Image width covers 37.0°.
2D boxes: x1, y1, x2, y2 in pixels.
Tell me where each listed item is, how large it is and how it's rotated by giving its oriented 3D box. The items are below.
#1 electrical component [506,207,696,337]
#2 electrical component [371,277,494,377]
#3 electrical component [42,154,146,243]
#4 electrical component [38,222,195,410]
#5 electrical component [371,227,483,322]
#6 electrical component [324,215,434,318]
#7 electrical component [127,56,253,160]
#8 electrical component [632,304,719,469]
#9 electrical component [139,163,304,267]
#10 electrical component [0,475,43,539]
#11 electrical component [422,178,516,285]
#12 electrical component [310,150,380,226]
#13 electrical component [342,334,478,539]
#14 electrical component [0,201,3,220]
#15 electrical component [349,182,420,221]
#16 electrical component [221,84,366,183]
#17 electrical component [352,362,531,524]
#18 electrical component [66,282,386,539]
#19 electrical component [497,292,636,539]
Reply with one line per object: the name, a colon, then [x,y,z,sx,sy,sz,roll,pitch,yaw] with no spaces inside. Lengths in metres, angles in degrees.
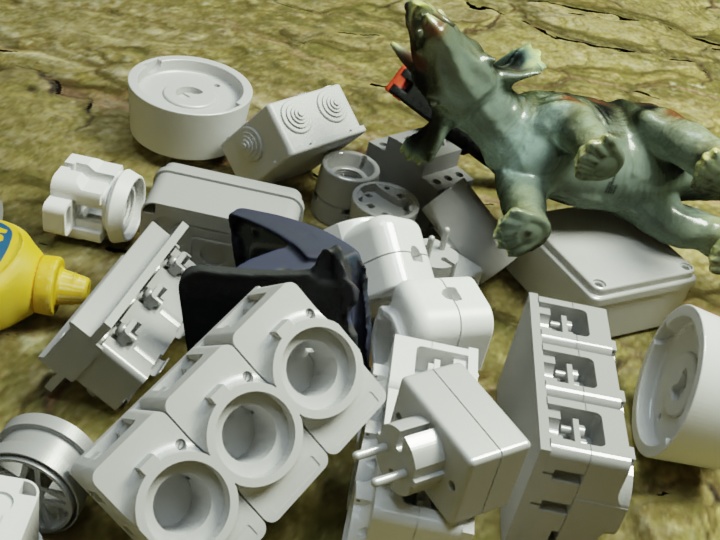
electrical component: [0.194,0.000,0.874,0.109,0.056,0.108,-9,41,-28]
electrical component: [0.044,0.053,0.721,0.059,0.095,0.053,-3,38,-20]
electrical component: [-0.200,-0.053,0.825,0.057,0.058,0.078,12,35,4]
electrical component: [-0.150,0.031,0.714,0.063,0.079,0.121,41,35,-11]
electrical component: [0.052,0.002,0.811,0.047,0.075,0.083,34,41,27]
electrical component: [0.000,0.000,0.765,0.054,0.095,0.059,7,63,-55]
electrical component: [-0.152,-0.138,0.951,0.108,0.060,0.108,8,36,-6]
electrical component: [0.237,0.083,0.734,0.060,0.108,0.108,17,35,-4]
electrical component: [-0.103,-0.027,0.801,0.113,0.078,0.057,12,39,-1]
electrical component: [-0.226,0.145,0.546,0.113,0.057,0.078,10,36,-3]
electrical component: [0.090,-0.031,0.884,0.077,0.044,0.079,53,4,1]
electrical component: [-0.012,-0.069,0.913,0.055,0.047,0.055,8,36,-6]
electrical component: [0.028,0.120,0.630,0.062,0.089,0.150,12,36,-1]
electrical component: [-0.297,-0.041,0.790,0.081,0.043,0.043,22,37,12]
electrical component: [0.017,-0.038,0.878,0.055,0.047,0.055,8,36,-6]
electrical component: [-0.059,-0.112,0.913,0.100,0.100,0.048,-24,87,-40]
electrical component: [0.034,0.092,0.549,0.077,0.047,0.065,-12,42,-30]
electrical component: [-0.068,0.088,0.587,0.150,0.062,0.089,-45,106,-24]
electrical component: [0.130,0.098,0.691,0.062,0.089,0.150,11,36,-2]
